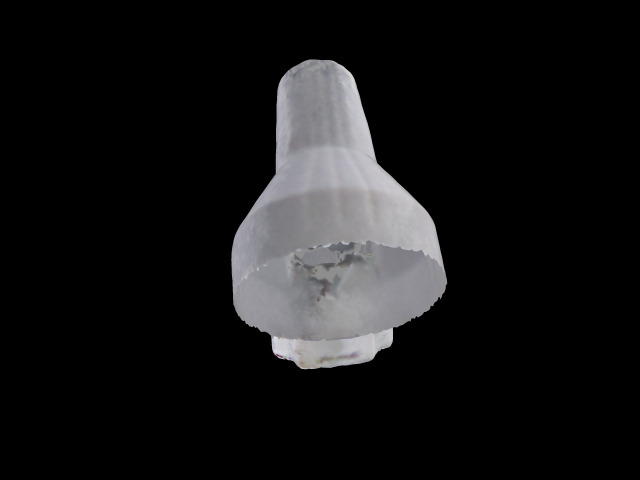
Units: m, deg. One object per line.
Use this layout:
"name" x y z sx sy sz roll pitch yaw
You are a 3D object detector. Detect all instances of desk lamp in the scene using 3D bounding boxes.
"desk lamp" 0.004 0.001 0.400 0.118 0.214 0.203 -4 43 -4
